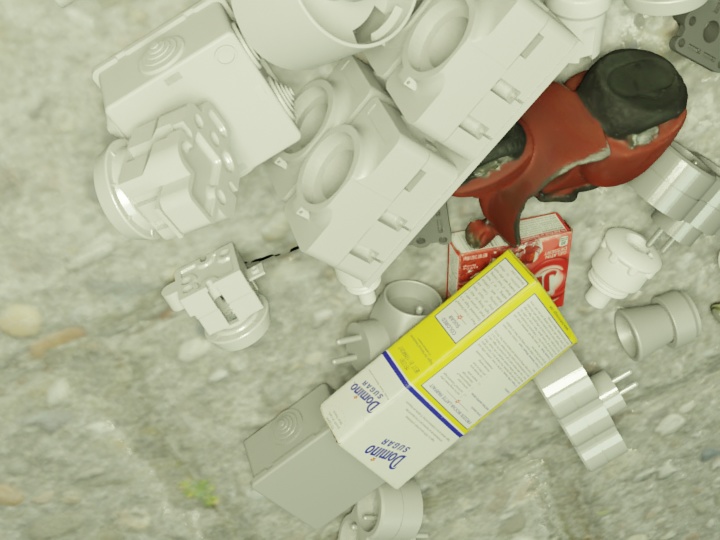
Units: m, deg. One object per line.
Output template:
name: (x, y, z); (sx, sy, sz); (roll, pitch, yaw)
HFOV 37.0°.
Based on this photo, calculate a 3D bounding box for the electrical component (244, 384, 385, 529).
electrical component: (-0.031, 0.145, 0.841); (0.100, 0.048, 0.100); (-37, 131, 10)

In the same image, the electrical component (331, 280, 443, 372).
electrical component: (0.016, 0.053, 0.783); (0.079, 0.043, 0.077); (-9, 131, -28)

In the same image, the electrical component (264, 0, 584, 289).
electrical component: (0.026, -0.097, 0.628); (0.060, 0.105, 0.186); (27, 114, -35)

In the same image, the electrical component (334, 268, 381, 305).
electrical component: (0.000, 0.000, 0.745); (0.035, 0.035, 0.061); (-20, 134, -5)

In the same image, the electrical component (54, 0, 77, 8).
electrical component: (-0.144, -0.168, 0.541); (0.047, 0.055, 0.055); (-29, 132, -2)

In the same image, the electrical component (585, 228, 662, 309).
electrical component: (0.195, 0.002, 0.817); (0.048, 0.048, 0.062); (9, 130, -27)

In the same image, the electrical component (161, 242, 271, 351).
electrical component: (-0.090, 0.021, 0.721); (0.066, 0.048, 0.055); (-27, 124, 1)

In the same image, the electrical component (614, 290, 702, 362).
electrical component: (0.240, 0.044, 0.867); (0.055, 0.045, 0.045); (-19, 132, -6)

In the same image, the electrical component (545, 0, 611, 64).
electrical component: (0.134, -0.157, 0.667); (0.040, 0.040, 0.046); (-15, 137, -9)

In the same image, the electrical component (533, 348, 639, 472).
electrical component: (0.198, 0.107, 0.897); (0.074, 0.052, 0.138); (-31, 132, 5)

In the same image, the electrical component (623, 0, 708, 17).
electrical component: (0.185, -0.190, 0.647); (0.078, 0.058, 0.057); (-18, 129, -7)

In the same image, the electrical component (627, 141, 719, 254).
electrical component: (0.238, -0.042, 0.783); (0.138, 0.052, 0.073); (17, 119, -40)

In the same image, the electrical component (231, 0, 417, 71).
electrical component: (-0.018, -0.161, 0.581); (0.099, 0.064, 0.099); (-3, 94, -39)

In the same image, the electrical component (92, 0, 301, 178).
electrical component: (-0.092, -0.095, 0.623); (0.100, 0.048, 0.099); (-30, 131, 5)

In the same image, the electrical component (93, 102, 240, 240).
electrical component: (-0.104, -0.049, 0.576); (0.057, 0.078, 0.058); (-19, 133, 20)

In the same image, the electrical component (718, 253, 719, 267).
electrical component: (0.340, -0.038, 0.833); (0.138, 0.052, 0.074); (-39, 131, 12)

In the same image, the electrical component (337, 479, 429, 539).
electrical component: (0.024, 0.237, 0.935); (0.074, 0.052, 0.138); (8, 124, -26)
